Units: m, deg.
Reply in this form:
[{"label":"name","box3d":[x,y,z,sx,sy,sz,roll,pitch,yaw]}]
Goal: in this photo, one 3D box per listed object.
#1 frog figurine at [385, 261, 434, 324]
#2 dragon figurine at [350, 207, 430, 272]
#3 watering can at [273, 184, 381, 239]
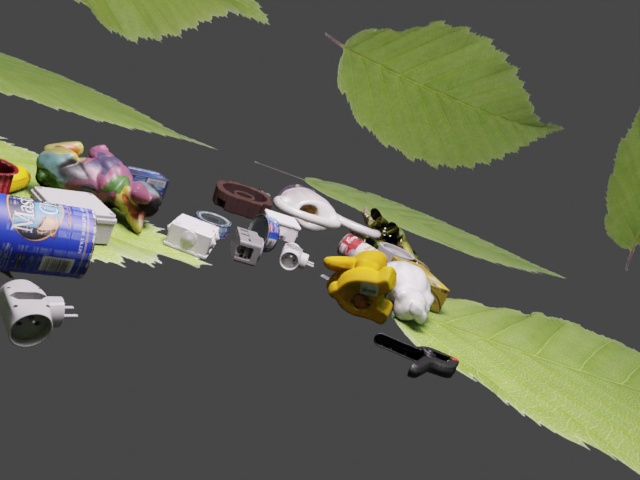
[{"label":"frog figurine","box3d":[0.195,0.113,1.150,0.137,0.123,0.160,40,-1,-9]},{"label":"dragon figurine","box3d":[0.253,0.007,1.687,0.241,0.121,0.417,19,20,-50]},{"label":"watering can","box3d":[0.005,-0.080,1.584,0.346,0.103,0.228,15,16,-27]}]
